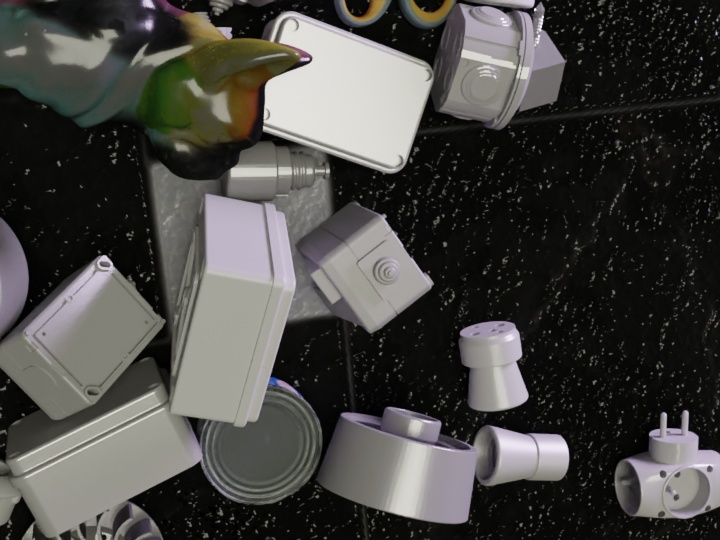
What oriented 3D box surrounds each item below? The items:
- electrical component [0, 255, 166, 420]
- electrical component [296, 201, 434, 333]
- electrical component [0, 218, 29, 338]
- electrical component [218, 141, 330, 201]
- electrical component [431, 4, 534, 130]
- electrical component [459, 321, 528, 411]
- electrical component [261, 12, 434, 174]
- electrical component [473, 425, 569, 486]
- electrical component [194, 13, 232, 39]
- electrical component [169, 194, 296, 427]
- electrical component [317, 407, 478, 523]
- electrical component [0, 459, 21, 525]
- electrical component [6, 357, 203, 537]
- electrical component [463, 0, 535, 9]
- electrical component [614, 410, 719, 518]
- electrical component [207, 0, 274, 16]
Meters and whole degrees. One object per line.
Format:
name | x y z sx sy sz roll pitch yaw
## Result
electrical component | -0.177 0.040 0.687 0.061 0.061 0.096 50 46 -15
electrical component | 0.000 0.000 0.718 0.061 0.096 0.061 -38 107 -6
electrical component | -0.258 0.005 0.663 0.108 0.060 0.108 1 99 8
electrical component | -0.060 -0.066 0.720 0.078 0.040 0.040 -2 100 -15
electrical component | 0.083 -0.138 0.727 0.051 0.080 0.080 10 96 -11
electrical component | 0.097 0.070 0.783 0.045 0.045 0.055 -12 102 -13
electrical component | -0.016 -0.117 0.715 0.113 0.057 0.078 17 94 -17
electrical component | 0.122 0.139 0.805 0.065 0.044 0.044 5 98 -21
electrical component | -0.101 -0.125 0.697 0.043 0.043 0.081 -5 100 -14
electrical component | -0.084 0.023 0.680 0.056 0.108 0.108 11 116 -14
electrical component | 0.030 0.129 0.745 0.108 0.108 0.060 15 89 -17
electrical component | -0.250 0.156 0.705 0.048 0.048 0.062 21 100 -17
electrical component | -0.168 0.112 0.701 0.113 0.078 0.057 -26 108 -10
electrical component | 0.097 -0.205 0.733 0.055 0.055 0.047 4 102 -16
electrical component | 0.243 0.148 0.836 0.077 0.044 0.079 -3 100 -14
electrical component | -0.078 -0.209 0.680 0.062 0.061 0.096 13 96 -17
